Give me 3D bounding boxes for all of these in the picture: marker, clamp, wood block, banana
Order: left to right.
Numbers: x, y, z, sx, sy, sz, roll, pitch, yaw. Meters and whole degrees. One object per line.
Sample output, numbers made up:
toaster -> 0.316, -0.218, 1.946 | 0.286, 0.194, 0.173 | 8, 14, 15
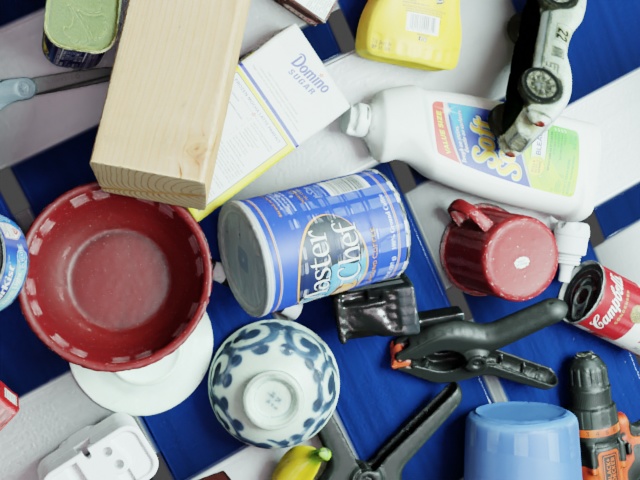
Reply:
wood block -> -0.116, -0.140, 0.869 | 0.091, 0.090, 0.206 | 11, 77, -3
marker -> -0.071, 0.040, 0.975 | 0.121, 0.020, 0.020 | 28, 87, -19
banana -> -0.038, 0.267, 0.985 | 0.037, 0.069, 0.198 | 15, 100, -10
clamp -> 0.052, 0.221, 1.022 | 0.164, 0.036, 0.210 | 2, 96, -8
clamp -> 0.155, 0.098, 1.016 | 0.171, 0.039, 0.120 | 1, 128, -6

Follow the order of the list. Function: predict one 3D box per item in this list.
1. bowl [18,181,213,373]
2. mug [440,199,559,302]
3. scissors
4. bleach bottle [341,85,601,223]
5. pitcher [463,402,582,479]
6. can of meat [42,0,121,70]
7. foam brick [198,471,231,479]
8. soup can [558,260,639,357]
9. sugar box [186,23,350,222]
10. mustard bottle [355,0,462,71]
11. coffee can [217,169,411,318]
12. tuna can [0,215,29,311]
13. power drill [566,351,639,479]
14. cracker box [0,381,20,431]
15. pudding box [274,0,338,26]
bowl -> -0.172, 0.032, 0.908 | 0.162, 0.055, 0.162 | 1, 83, -6
mug -> 0.167, 0.005, 1.018 | 0.093, 0.082, 0.117 | -43, 107, -10
scissors -> -0.258, -0.108, 0.898 | 0.201, 0.016, 0.096 | 3, 96, -19
bleach bottle -> 0.140, -0.085, 1.010 | 0.250, 0.068, 0.102 | 9, 85, -17
pitcher -> 0.205, 0.285, 1.047 | 0.145, 0.149, 0.243 | -2, 93, -4
can of meat -> -0.194, -0.194, 0.867 | 0.057, 0.084, 0.102 | 6, 85, -18
foam brick -> -0.096, 0.260, 0.973 | 0.051, 0.053, 0.078 | -18, 100, -16
soup can -> 0.301, 0.071, 1.079 | 0.102, 0.069, 0.068 | 25, 87, -20
sugar box -> -0.070, -0.104, 0.947 | 0.176, 0.048, 0.093 | -38, 104, -14
mustard bottle -> 0.092, -0.256, 0.978 | 0.096, 0.058, 0.191 | 7, 94, -20
coffee can -> -0.006, 0.001, 0.939 | 0.140, 0.103, 0.103 | -15, 100, -25
tuna can -> -0.279, 0.018, 0.869 | 0.033, 0.086, 0.086 | 16, 90, -63
power drill -> 0.344, 0.192, 1.114 | 0.187, 0.057, 0.184 | -10, 100, -15
cracker box -> -0.375, 0.124, 0.853 | 0.164, 0.072, 0.213 | -46, 107, -9
pudding box -> -0.023, -0.259, 0.950 | 0.113, 0.039, 0.090 | 32, 85, -21
